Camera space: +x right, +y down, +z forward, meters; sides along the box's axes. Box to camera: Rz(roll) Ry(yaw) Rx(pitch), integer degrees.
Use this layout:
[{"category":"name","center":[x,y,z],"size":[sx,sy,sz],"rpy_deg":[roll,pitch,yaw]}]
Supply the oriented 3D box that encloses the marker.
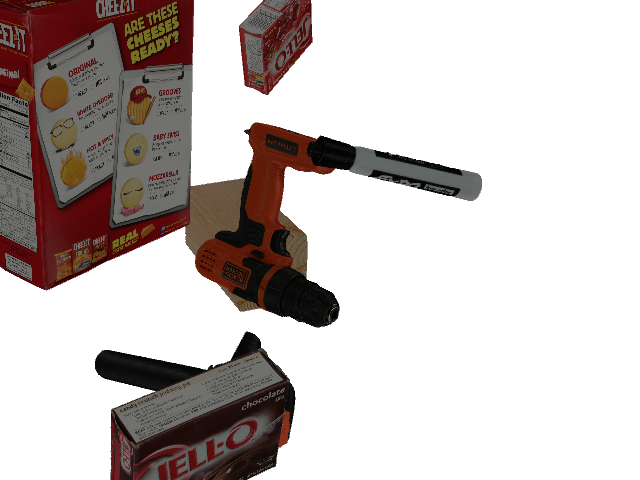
[{"category":"marker","center":[0.047,-0.045,0.675],"size":[0.121,0.020,0.020],"rpy_deg":[11,-5,-24]}]

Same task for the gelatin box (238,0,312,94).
[{"category":"gelatin box","center":[-0.040,-0.193,1.003],"size":[0.030,0.089,0.073],"rpy_deg":[24,-35,19]}]

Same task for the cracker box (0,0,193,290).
[{"category":"cracker box","center":[-0.176,-0.091,0.823],"size":[0.072,0.214,0.163],"rpy_deg":[20,31,31]}]

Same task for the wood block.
[{"category":"wood block","center":[-0.099,0.001,1.357],"size":[0.090,0.090,0.206],"rpy_deg":[-9,26,-23]}]

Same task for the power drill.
[{"category":"power drill","center":[-0.037,-0.018,1.114],"size":[0.185,0.188,0.057],"rpy_deg":[22,8,31]}]

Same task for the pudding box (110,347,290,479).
[{"category":"pudding box","center":[-0.078,0.127,0.683],"size":[0.113,0.090,0.039],"rpy_deg":[-22,51,-31]}]

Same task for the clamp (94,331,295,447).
[{"category":"clamp","center":[-0.077,0.124,0.929],"size":[0.164,0.036,0.210],"rpy_deg":[-8,18,-38]}]
